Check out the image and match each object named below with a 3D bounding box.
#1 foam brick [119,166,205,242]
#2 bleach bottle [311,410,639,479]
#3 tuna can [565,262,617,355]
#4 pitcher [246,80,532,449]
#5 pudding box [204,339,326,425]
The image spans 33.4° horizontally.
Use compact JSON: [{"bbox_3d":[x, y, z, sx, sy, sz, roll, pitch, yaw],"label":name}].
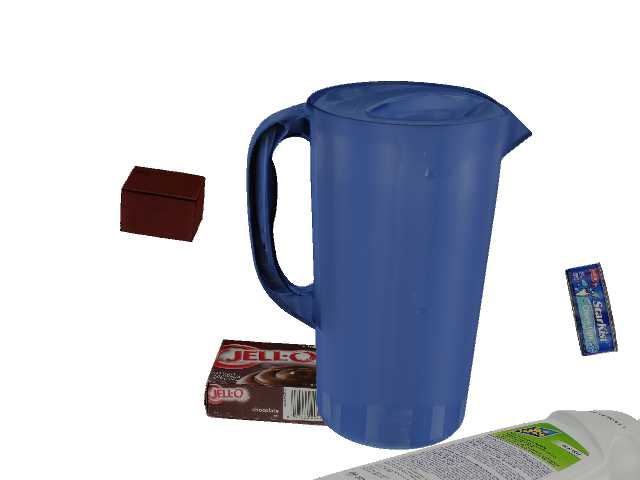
[{"bbox_3d":[-0.160,-0.038,1.091,0.078,0.051,0.053,9,31,3],"label":"foam brick"},{"bbox_3d":[0.113,0.146,0.601,0.250,0.068,0.103,-10,21,-31],"label":"bleach bottle"},{"bbox_3d":[0.256,0.065,1.010,0.034,0.086,0.086,-11,-2,12],"label":"tuna can"},{"bbox_3d":[0.043,0.016,0.736,0.149,0.243,0.144,17,25,37],"label":"pitcher"},{"bbox_3d":[-0.037,0.120,0.916,0.113,0.039,0.090,5,19,2],"label":"pudding box"}]
